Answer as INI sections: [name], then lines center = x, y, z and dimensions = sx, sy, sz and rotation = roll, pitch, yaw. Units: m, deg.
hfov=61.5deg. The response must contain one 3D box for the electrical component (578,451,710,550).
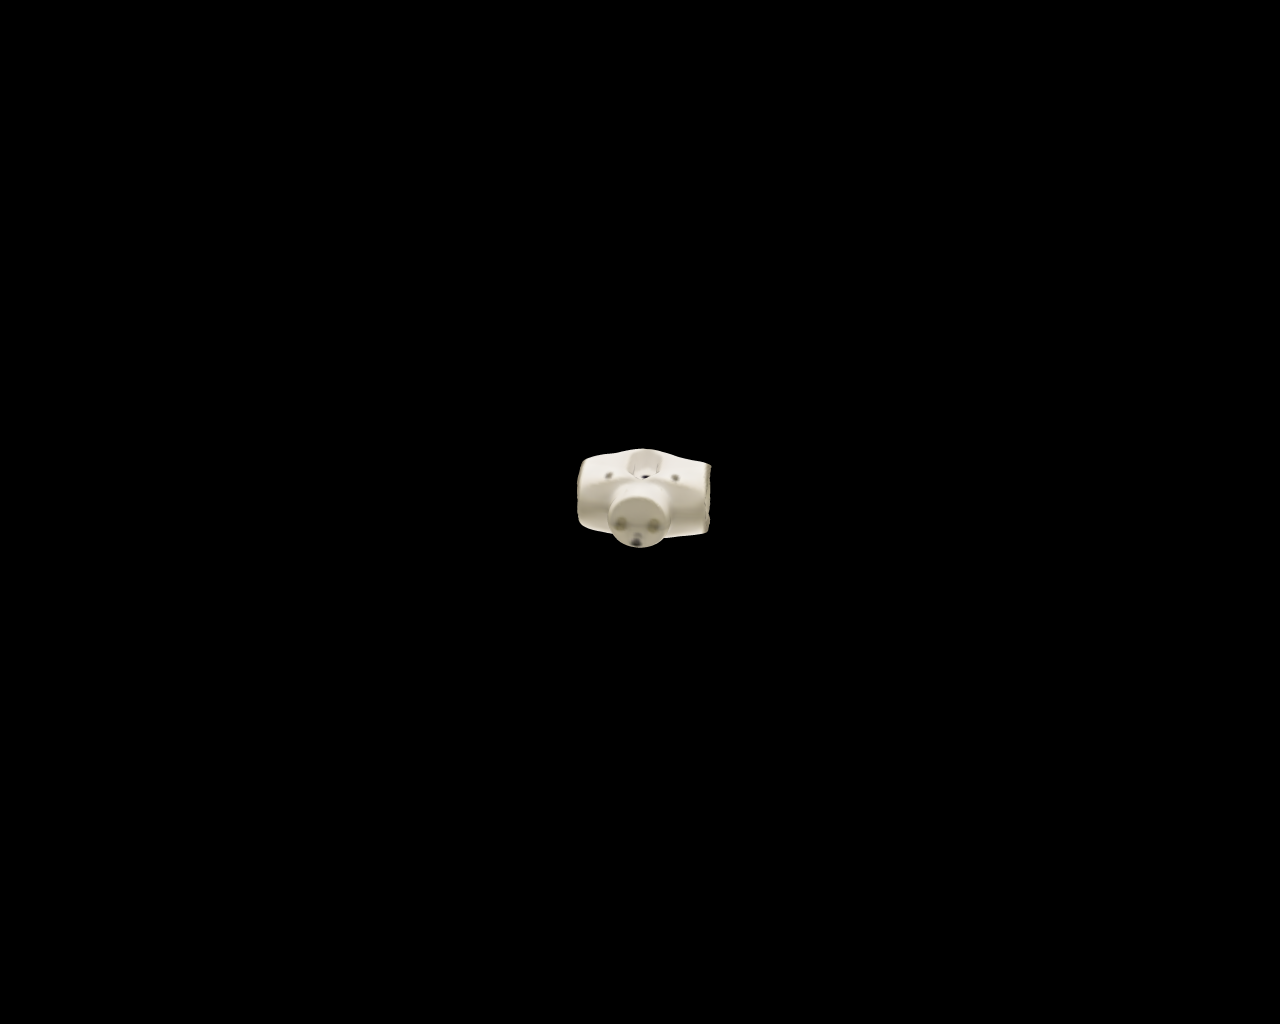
[electrical component]
center = 0.001, -0.003, 0.650
dimensions = 0.077, 0.043, 0.079
rotation = 4, 28, 7
